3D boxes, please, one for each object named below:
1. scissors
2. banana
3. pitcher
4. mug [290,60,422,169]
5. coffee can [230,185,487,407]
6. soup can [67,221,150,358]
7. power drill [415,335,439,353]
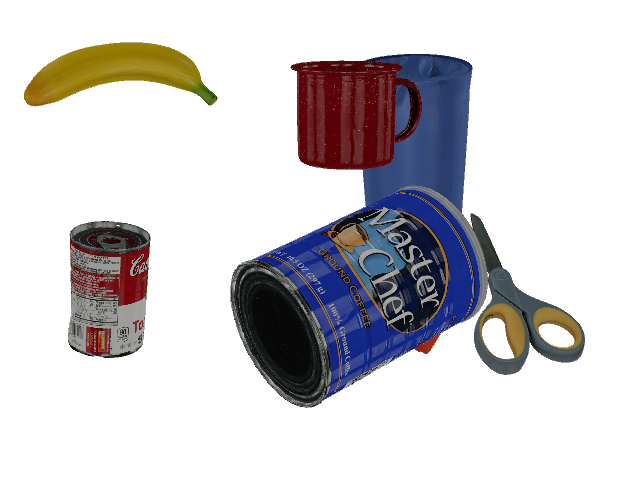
[{"bbox_3d":[0.171,0.041,0.899,0.096,0.016,0.201,6,38,6],"label":"scissors"},{"bbox_3d":[-0.197,-0.164,1.042,0.197,0.070,0.037,-6,-39,-31],"label":"banana"},{"bbox_3d":[0.115,-0.094,1.251,0.149,0.243,0.145,-5,24,-5],"label":"pitcher"},{"bbox_3d":[0.032,-0.107,0.897,0.117,0.081,0.093,-7,16,-26],"label":"mug"},{"bbox_3d":[0.026,0.035,0.711,0.140,0.103,0.103,-25,14,-31],"label":"coffee can"},{"bbox_3d":[-0.184,0.043,0.925,0.068,0.102,0.068,6,20,-2],"label":"soup can"},{"bbox_3d":[0.037,0.072,1.156,0.188,0.057,0.184,9,29,21],"label":"power drill"}]
